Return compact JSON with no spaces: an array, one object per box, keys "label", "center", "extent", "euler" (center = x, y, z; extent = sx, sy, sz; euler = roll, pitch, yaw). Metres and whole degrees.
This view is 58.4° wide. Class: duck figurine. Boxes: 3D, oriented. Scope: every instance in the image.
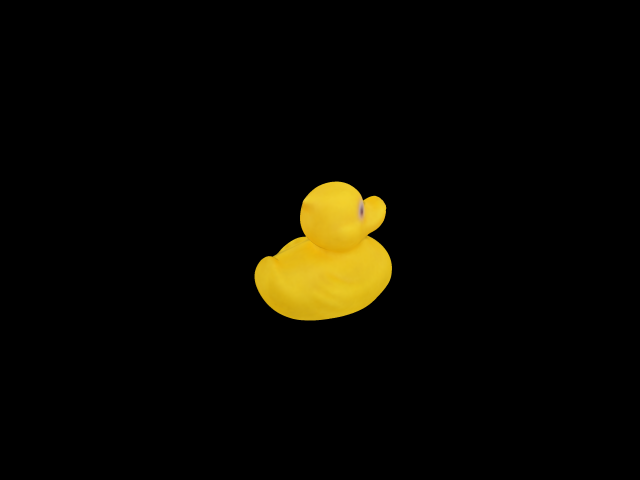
[{"label":"duck figurine","center":[0.004,0.001,0.400],"extent":[0.105,0.086,0.077],"euler":[-17,40,-22]}]
